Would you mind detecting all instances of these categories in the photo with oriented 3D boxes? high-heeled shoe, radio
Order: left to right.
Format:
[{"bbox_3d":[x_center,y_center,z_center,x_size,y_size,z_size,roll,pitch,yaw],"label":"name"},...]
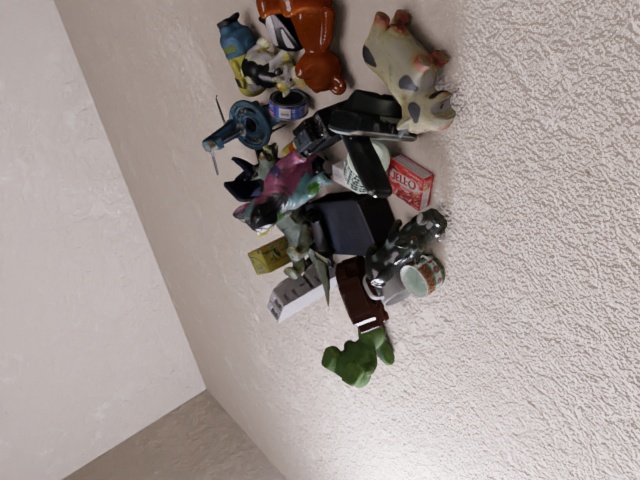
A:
[{"bbox_3d":[-0.083,-0.483,1.016,0.145,0.086,0.248,39,150,32],"label":"high-heeled shoe"},{"bbox_3d":[0.066,-0.037,1.178,0.230,0.073,0.131,0,115,58],"label":"radio"}]

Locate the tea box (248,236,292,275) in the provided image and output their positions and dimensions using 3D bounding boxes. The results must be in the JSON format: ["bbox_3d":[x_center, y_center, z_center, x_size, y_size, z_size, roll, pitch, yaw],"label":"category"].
[{"bbox_3d":[-0.090,0.025,1.392,0.068,0.170,0.098,64,154,-4],"label":"tea box"}]

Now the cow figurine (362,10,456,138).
[{"bbox_3d":[0.139,-0.249,0.847,0.195,0.085,0.127,53,145,12],"label":"cow figurine"}]

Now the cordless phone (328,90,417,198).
[{"bbox_3d":[0.106,-0.150,0.895,0.088,0.146,0.184,-47,53,46],"label":"cordless phone"}]

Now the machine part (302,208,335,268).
[{"bbox_3d":[-0.002,-0.004,1.207,0.084,0.039,0.138,36,147,55],"label":"machine part"}]

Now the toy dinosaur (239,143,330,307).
[{"bbox_3d":[-0.056,-0.044,1.306,0.131,0.192,0.404,-7,124,53],"label":"toy dinosaur"}]

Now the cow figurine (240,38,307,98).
[{"bbox_3d":[-0.099,-0.351,1.128,0.168,0.098,0.068,42,173,36],"label":"cow figurine"}]

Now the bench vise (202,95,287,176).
[{"bbox_3d":[-0.194,-0.259,1.253,0.224,0.240,0.128,6,125,37],"label":"bench vise"}]

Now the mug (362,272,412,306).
[{"bbox_3d":[0.137,0.079,1.136,0.107,0.109,0.080,63,158,25],"label":"mug"}]

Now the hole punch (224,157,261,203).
[{"bbox_3d":[-0.184,-0.164,1.449,0.142,0.116,0.092,39,123,41],"label":"hole punch"}]

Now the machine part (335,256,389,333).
[{"bbox_3d":[0.094,0.117,1.190,0.179,0.056,0.179,55,-159,-35],"label":"machine part"}]

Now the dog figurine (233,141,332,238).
[{"bbox_3d":[-0.085,-0.107,1.155,0.108,0.219,0.192,42,-159,-20],"label":"dog figurine"}]

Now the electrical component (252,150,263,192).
[{"bbox_3d":[-0.129,-0.184,1.374,0.048,0.075,0.119,25,133,49],"label":"electrical component"}]

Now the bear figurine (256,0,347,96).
[{"bbox_3d":[-0.027,-0.356,0.987,0.120,0.132,0.195,29,133,47],"label":"bear figurine"}]

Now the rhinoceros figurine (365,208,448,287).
[{"bbox_3d":[0.156,0.010,1.007,0.073,0.112,0.190,44,118,-4],"label":"rhinoceros figurine"}]

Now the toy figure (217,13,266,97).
[{"bbox_3d":[-0.175,-0.418,1.230,0.180,0.082,0.089,64,172,-20],"label":"toy figure"}]

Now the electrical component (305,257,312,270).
[{"bbox_3d":[-0.034,0.062,1.417,0.021,0.063,0.094,47,-164,-1],"label":"electrical component"}]

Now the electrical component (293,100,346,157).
[{"bbox_3d":[0.014,-0.215,1.037,0.058,0.134,0.115,61,154,0],"label":"electrical component"}]

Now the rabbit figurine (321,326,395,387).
[{"bbox_3d":[0.116,0.270,1.313,0.159,0.170,0.121,29,178,-39],"label":"rabbit figurine"}]
